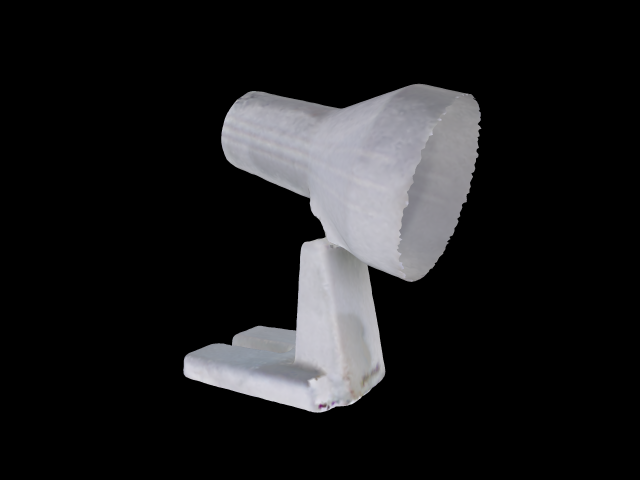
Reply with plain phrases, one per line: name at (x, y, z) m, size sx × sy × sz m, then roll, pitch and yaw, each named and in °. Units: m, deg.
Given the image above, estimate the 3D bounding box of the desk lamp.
desk lamp at (0.004, 0.001, 0.400) m, size 0.202 × 0.213 × 0.118 m, roll 4°, pitch 7°, yaw 30°
